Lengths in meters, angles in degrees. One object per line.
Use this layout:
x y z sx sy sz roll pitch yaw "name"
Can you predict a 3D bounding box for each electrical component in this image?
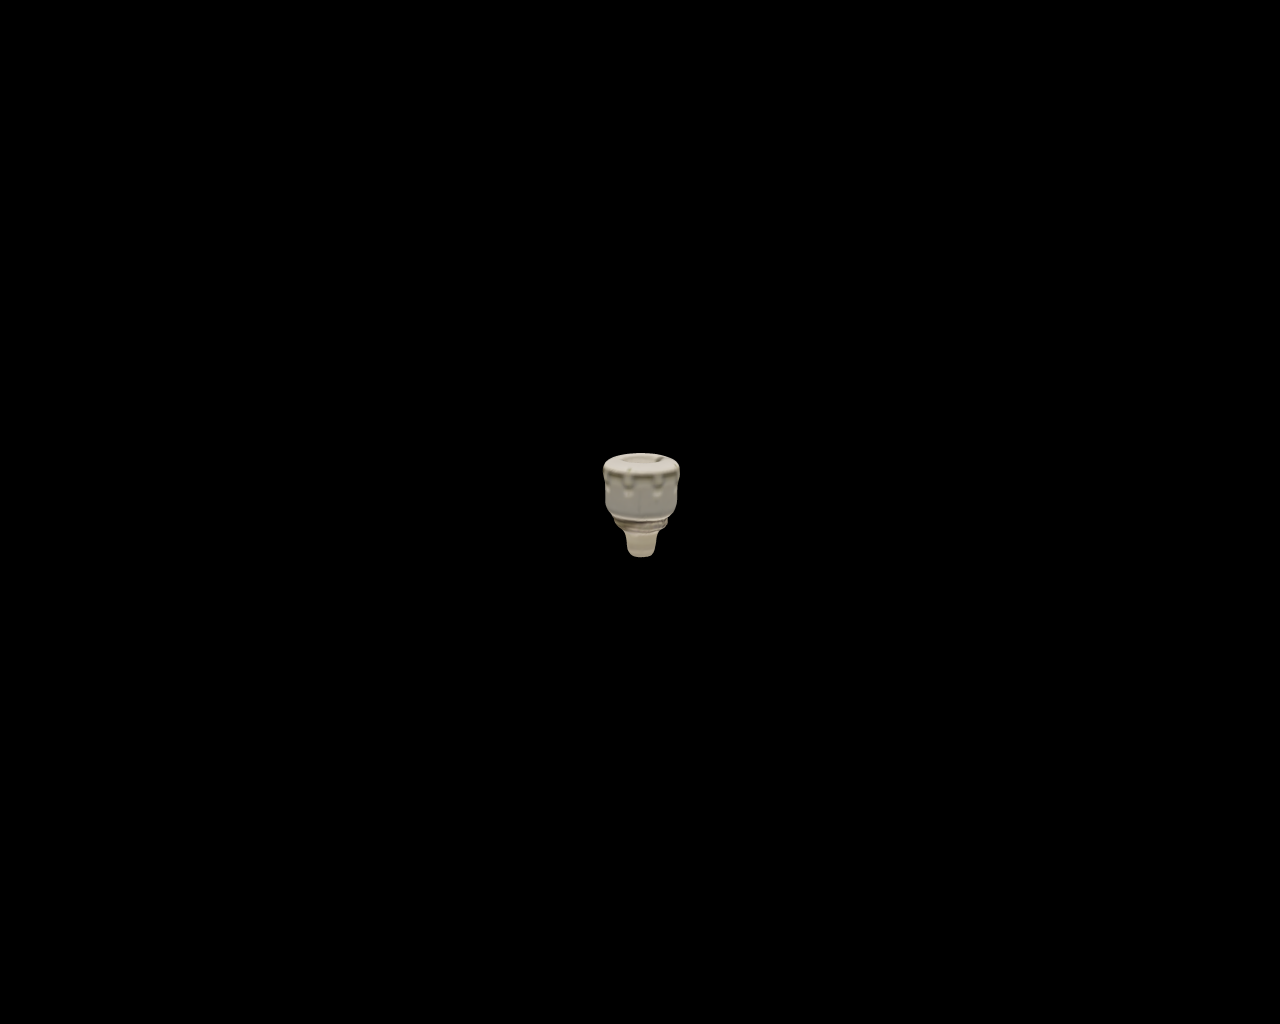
0.001 -0.003 0.650 0.048 0.062 0.048 0 14 0 "electrical component"
